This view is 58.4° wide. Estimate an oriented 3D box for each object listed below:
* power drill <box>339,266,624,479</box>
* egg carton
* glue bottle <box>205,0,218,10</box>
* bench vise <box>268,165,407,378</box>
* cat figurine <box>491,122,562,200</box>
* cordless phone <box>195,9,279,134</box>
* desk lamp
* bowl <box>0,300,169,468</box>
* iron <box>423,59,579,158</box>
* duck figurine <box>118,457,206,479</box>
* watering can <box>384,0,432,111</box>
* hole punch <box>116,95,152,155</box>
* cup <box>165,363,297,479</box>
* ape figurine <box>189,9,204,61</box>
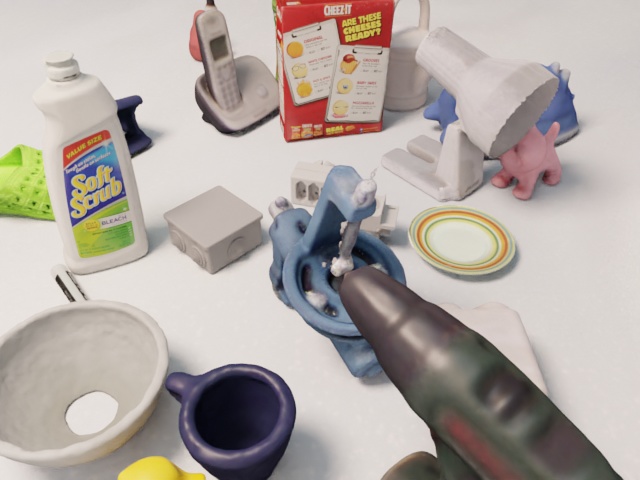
[{"bbox_3d":[0.094,0.148,0.410,0.076,0.208,0.228,-32,51,-32],"label":"power drill"},{"bbox_3d":[0.151,0.123,0.545,0.107,0.069,0.150,-1,41,-2],"label":"egg carton"},{"bbox_3d":[-0.183,-0.348,0.994,0.037,0.173,0.078,1,41,0],"label":"glue bottle"},{"bbox_3d":[-0.003,0.008,0.559,0.206,0.220,0.122,30,49,29],"label":"bench vise"},{"bbox_3d":[0.290,-0.123,0.793,0.128,0.118,0.067,-28,49,-29],"label":"cat figurine"},{"bbox_3d":[-0.132,-0.276,0.905,0.094,0.185,0.148,25,47,25],"label":"cordless phone"},{"bbox_3d":[0.188,-0.159,0.758,0.118,0.214,0.202,-31,50,-31],"label":"desk lamp"},{"bbox_3d":[-0.215,0.137,0.516,0.167,0.075,0.167,1,41,0],"label":"bowl"},{"bbox_3d":[0.299,-0.218,0.883,0.258,0.141,0.118,-7,42,-10],"label":"iron"},{"bbox_3d":[-0.131,0.199,0.439,0.104,0.086,0.077,0,41,-2],"label":"duck figurine"},{"bbox_3d":[0.147,-0.322,0.958,0.172,0.194,0.101,27,47,26],"label":"watering can"},{"bbox_3d":[-0.325,-0.175,0.856,0.100,0.091,0.109,27,48,27],"label":"hole punch"},{"bbox_3d":[-0.077,0.160,0.478,0.117,0.095,0.092,20,45,20],"label":"cup"},{"bbox_3d":[-0.223,-0.402,1.116,0.076,0.092,0.077,-27,49,-28],"label":"ape figurine"}]
